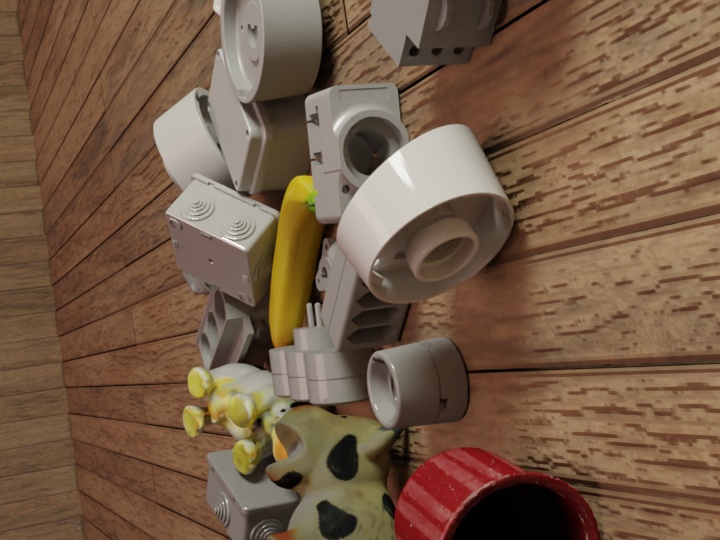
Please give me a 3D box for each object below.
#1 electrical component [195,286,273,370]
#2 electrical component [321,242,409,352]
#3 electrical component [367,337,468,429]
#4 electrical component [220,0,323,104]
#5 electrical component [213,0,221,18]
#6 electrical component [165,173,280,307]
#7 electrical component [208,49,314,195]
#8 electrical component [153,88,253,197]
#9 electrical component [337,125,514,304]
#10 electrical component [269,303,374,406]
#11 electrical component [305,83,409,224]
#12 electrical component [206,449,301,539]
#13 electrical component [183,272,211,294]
[{"bbox_3d":[-0.111,0.053,1.011,0.121,0.063,0.078,117,140,-54],"label":"electrical component"},{"bbox_3d":[0.000,0.000,0.750,0.083,0.047,0.075,104,150,-41],"label":"electrical component"},{"bbox_3d":[0.035,0.073,0.687,0.055,0.047,0.055,173,90,-68],"label":"electrical component"},{"bbox_3d":[-0.063,-0.184,0.831,0.108,0.060,0.108,173,90,-67],"label":"electrical component"},{"bbox_3d":[-0.098,-0.243,0.921,0.048,0.048,0.062,55,138,49],"label":"electrical component"},{"bbox_3d":[-0.115,-0.023,0.918,0.100,0.048,0.099,25,148,17],"label":"electrical component"},{"bbox_3d":[-0.084,-0.127,0.902,0.078,0.057,0.113,111,145,-48],"label":"electrical component"},{"bbox_3d":[-0.142,-0.102,0.971,0.108,0.060,0.108,55,-166,-21],"label":"electrical component"},{"bbox_3d":[0.035,-0.030,0.599,0.064,0.099,0.099,60,149,31],"label":"electrical component"},{"bbox_3d":[-0.032,0.062,0.840,0.138,0.052,0.073,174,89,-67],"label":"electrical component"},{"bbox_3d":[-0.001,-0.078,0.725,0.056,0.050,0.089,-177,81,-67],"label":"electrical component"},{"bbox_3d":[-0.079,0.195,0.929,0.100,0.100,0.048,39,127,52],"label":"electrical component"},{"bbox_3d":[-0.158,-0.016,1.129,0.077,0.043,0.079,-173,77,-67],"label":"electrical component"}]
